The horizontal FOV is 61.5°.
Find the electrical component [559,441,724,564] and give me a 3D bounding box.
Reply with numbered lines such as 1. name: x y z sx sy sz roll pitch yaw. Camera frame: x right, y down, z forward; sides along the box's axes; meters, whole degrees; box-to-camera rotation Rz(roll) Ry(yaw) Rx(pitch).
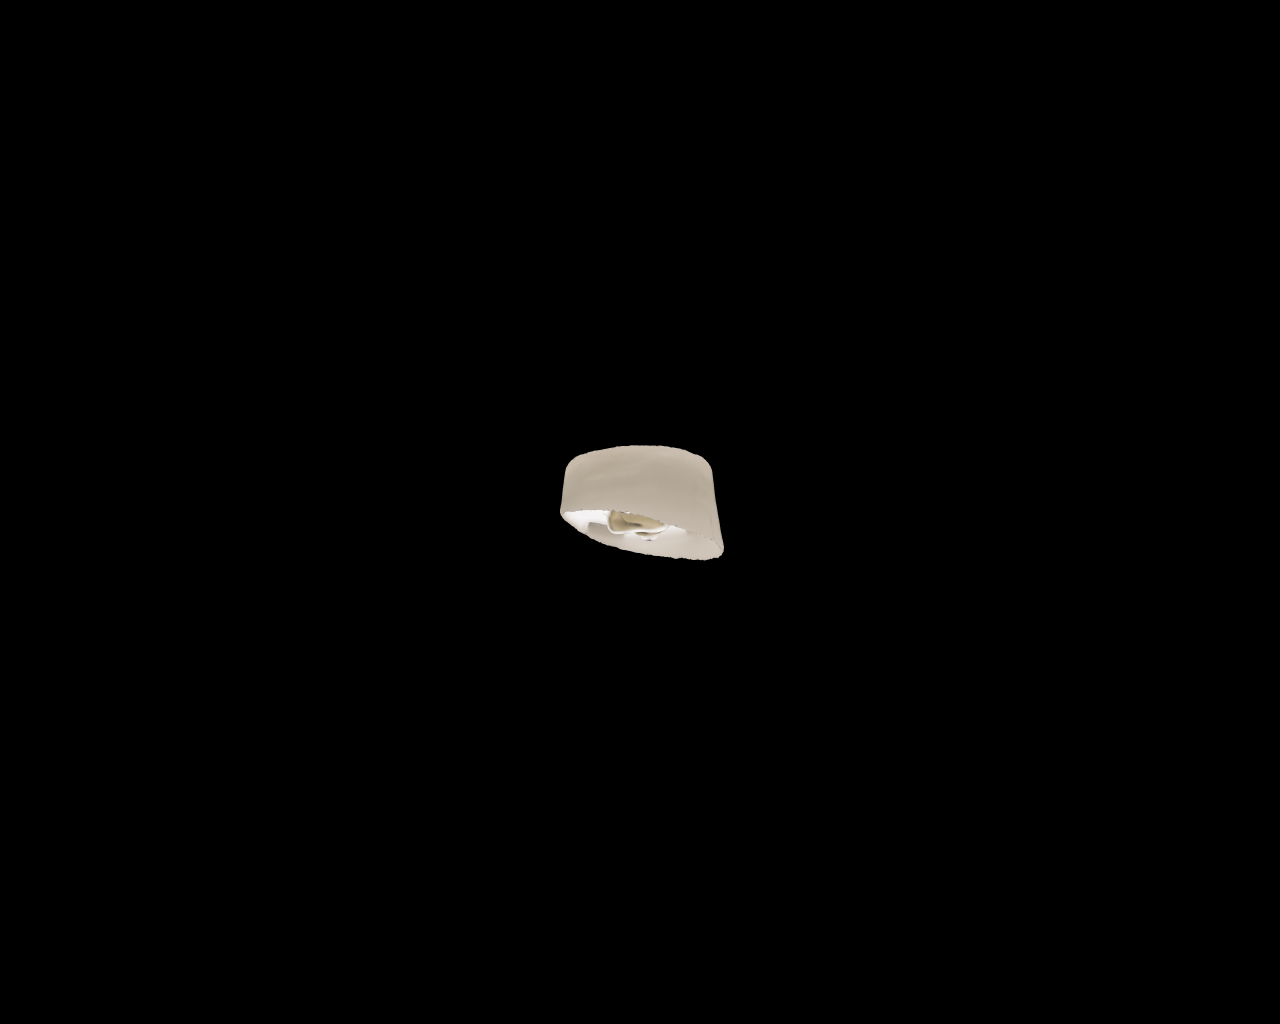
1. electrical component: 0.001 -0.003 0.650 0.099 0.064 0.099 0 -18 0
